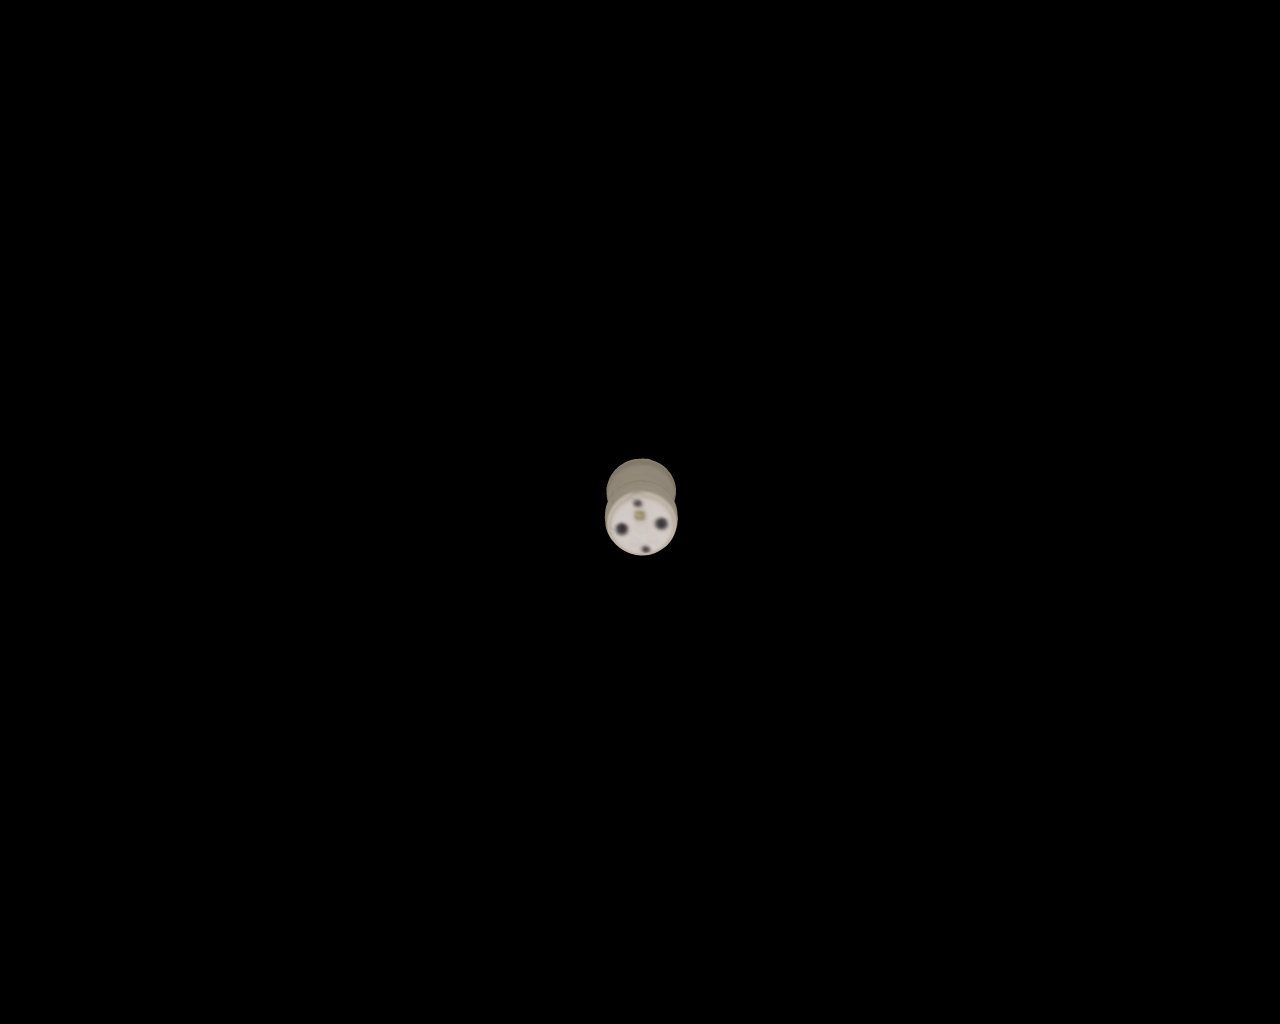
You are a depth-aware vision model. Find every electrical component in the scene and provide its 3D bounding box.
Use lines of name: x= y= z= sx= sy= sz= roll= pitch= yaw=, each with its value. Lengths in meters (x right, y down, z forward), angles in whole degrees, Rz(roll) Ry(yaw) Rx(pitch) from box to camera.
electrical component: x=0.001 y=-0.003 z=0.650 sx=0.045 sy=0.044 sz=0.055 roll=0 pitch=24 yaw=0
